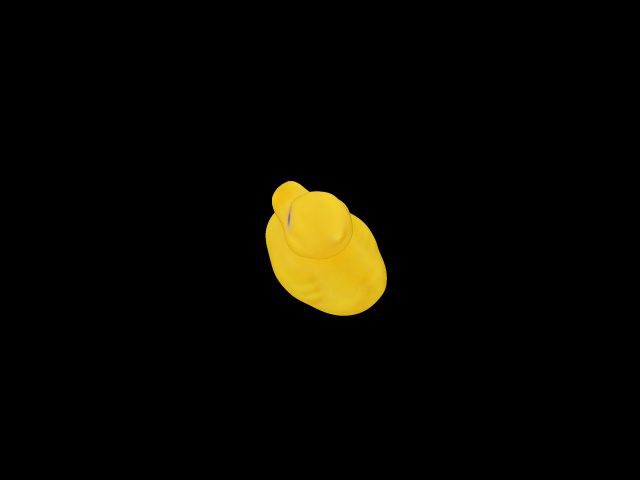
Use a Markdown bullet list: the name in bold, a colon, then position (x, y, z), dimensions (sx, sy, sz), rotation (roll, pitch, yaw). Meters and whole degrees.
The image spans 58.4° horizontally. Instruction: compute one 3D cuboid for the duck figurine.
- **duck figurine**: position (0.004, 0.001, 0.400), dimensions (0.077, 0.086, 0.104), rotation (-41, 74, -14)
